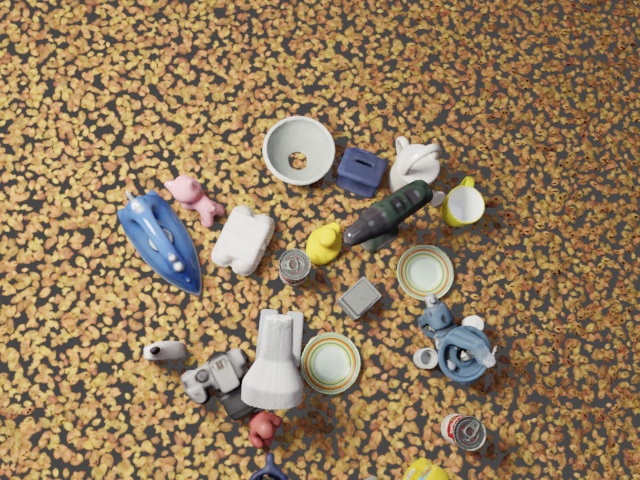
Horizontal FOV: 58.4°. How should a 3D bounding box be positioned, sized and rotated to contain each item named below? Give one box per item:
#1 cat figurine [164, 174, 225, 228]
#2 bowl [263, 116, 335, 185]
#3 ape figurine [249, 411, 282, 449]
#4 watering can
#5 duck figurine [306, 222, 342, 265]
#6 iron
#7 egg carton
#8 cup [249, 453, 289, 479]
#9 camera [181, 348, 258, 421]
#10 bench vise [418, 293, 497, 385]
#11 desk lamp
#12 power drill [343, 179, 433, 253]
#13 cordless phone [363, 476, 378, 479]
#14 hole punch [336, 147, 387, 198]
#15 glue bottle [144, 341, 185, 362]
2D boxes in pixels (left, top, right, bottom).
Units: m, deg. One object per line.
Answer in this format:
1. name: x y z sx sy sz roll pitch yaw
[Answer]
1. cat figurine: -0.277 -0.096 1.270 0.128 0.117 0.067 38 77 5
2. bowl: -0.050 -0.198 1.334 0.167 0.074 0.167 1 77 -4
3. ape figurine: -0.114 0.391 1.185 0.078 0.092 0.076 -28 81 -10
4. watering can: 0.223 -0.158 1.286 0.173 0.194 0.101 41 77 5
5. duck figurine: 0.012 0.005 1.287 0.077 0.086 0.105 34 77 4
6. iron: -0.336 0.005 1.230 0.119 0.141 0.258 -36 82 -11
7. egg carton: -0.170 0.001 1.281 0.107 0.069 0.150 23 76 1
8. cup: -0.104 0.490 1.162 0.091 0.095 0.118 2 77 -4
9. camera: -0.199 0.311 1.192 0.143 0.101 0.137 -27 81 -10
10. bench vise: 0.279 0.212 1.193 0.207 0.219 0.121 42 78 6
11. desk lamp: -0.090 0.234 1.161 0.118 0.213 0.203 5 77 -3
12. power drill: 0.135 -0.039 1.244 0.230 0.208 0.075 -36 82 -11
13. cordless phone: 0.107 0.555 1.119 0.094 0.185 0.147 -21 79 -9
14. hole punch: 0.095 -0.165 1.330 0.108 0.091 0.101 20 76 0
15. glue bottle: -0.323 0.227 1.164 0.078 0.173 0.037 -10 78 -6
